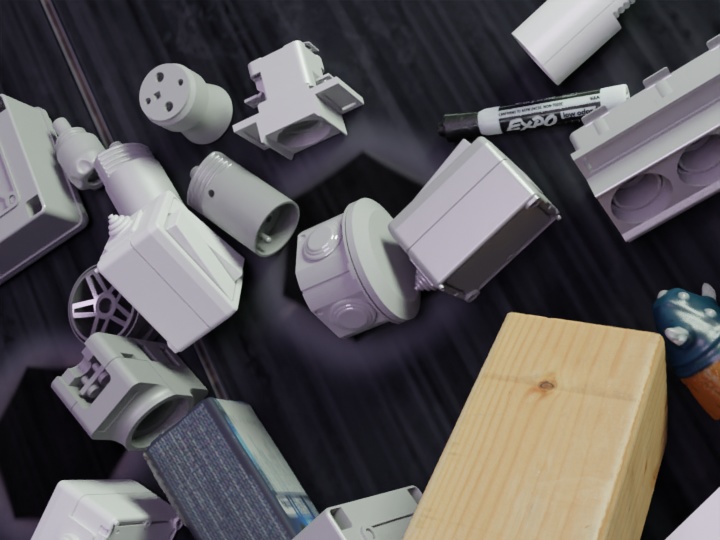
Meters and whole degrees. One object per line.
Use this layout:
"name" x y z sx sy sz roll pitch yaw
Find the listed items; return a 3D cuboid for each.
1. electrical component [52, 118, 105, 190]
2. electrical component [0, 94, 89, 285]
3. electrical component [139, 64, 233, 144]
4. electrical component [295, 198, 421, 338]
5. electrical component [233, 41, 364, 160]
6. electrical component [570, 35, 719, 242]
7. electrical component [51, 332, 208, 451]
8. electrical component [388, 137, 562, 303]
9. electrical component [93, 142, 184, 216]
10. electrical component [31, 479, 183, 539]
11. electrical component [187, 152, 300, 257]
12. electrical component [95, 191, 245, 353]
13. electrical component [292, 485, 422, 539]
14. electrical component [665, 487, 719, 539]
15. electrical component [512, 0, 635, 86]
"electrical component" -0.211 -0.090 0.802 0.035 0.035 0.061 -44 65 11
"electrical component" -0.275 -0.057 0.812 0.109 0.056 0.108 -31 70 16
"electrical component" -0.122 -0.117 0.756 0.045 0.055 0.045 -4 79 24
"electrical component" 0.000 0.000 0.670 0.051 0.080 0.080 -23 73 24
"electrical component" -0.045 -0.116 0.729 0.081 0.042 0.063 -21 72 19
"electrical component" 0.185 -0.079 0.606 0.121 0.078 0.063 -31 41 16
"electrical component" -0.149 0.082 0.714 0.056 0.089 0.050 45 99 23
"electrical component" 0.063 -0.027 0.655 0.096 0.062 0.061 -44 67 11
"electrical component" -0.158 -0.059 0.768 0.043 0.043 0.081 -38 68 13
"electrical component" -0.174 0.174 0.705 0.061 0.096 0.061 27 92 26
"electrical component" -0.085 -0.048 0.734 0.081 0.043 0.043 34 96 25
"electrical component" -0.125 -0.006 0.711 0.061 0.061 0.096 -35 112 15
"electrical component" 0.020 0.186 0.609 0.056 0.109 0.108 -45 66 21
"electrical component" 0.236 0.196 0.541 0.105 0.060 0.186 -48 66 10
"electrical component" 0.137 -0.156 0.655 0.081 0.043 0.043 -42 68 12
